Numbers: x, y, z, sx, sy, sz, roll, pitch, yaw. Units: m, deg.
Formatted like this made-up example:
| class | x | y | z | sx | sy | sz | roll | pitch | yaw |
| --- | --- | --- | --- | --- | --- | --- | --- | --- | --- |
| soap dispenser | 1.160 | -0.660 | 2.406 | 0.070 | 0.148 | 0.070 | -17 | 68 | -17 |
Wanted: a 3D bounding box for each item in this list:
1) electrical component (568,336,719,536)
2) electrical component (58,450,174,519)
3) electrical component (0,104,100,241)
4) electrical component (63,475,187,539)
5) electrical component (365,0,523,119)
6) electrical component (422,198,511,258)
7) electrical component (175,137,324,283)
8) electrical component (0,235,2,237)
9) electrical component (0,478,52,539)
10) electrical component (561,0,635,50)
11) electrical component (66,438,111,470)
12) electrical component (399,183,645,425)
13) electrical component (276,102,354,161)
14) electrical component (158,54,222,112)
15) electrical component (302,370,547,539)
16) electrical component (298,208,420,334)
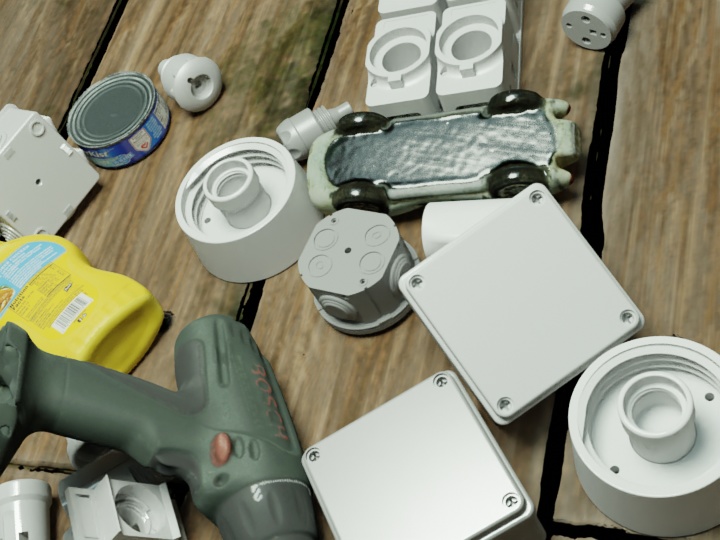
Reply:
| class | x | y | z | sx | sy | sz | roll | pitch | yaw |
| --- | --- | --- | --- | --- | --- | --- | --- | --- | --- |
| electrical component | 0.170 | 0.089 | 0.609 | 0.108 | 0.060 | 0.108 | -11 | 54 | 16 |
| electrical component | -0.156 | 0.140 | 0.724 | 0.081 | 0.043 | 0.043 | -31 | 51 | 1 |
| electrical component | -0.277 | -0.075 | 0.890 | 0.048 | 0.099 | 0.099 | 14 | 63 | 44 |
| electrical component | -0.154 | 0.168 | 0.685 | 0.063 | 0.081 | 0.042 | -48 | 46 | 24 |
| electrical component | 0.069 | -0.192 | 0.847 | 0.105 | 0.060 | 0.186 | -6 | 56 | 20 |
| electrical component | 0.082 | -0.011 | 0.726 | 0.077 | 0.044 | 0.079 | -2 | 57 | 22 |
| electrical component | -0.088 | -0.052 | 0.816 | 0.108 | 0.060 | 0.108 | -11 | 54 | 16 |
| electrical component | -0.333 | -0.064 | 0.934 | 0.074 | 0.052 | 0.138 | 21 | 67 | 33 |
| electrical component | -0.231 | 0.172 | 0.738 | 0.040 | 0.040 | 0.046 | -20 | 58 | 9 |
| electrical component | 0.183 | -0.201 | 0.814 | 0.045 | 0.045 | 0.055 | 19 | 67 | 32 |
| electrical component | -0.190 | 0.114 | 0.760 | 0.040 | 0.040 | 0.046 | -35 | 46 | -3 |
| electrical component | 0.097 | 0.022 | 0.663 | 0.109 | 0.056 | 0.108 | -35 | 81 | -3 |
| electrical component | -0.034 | -0.114 | 0.853 | 0.061 | 0.035 | 0.035 | -30 | 51 | -2 |
| electrical component | -0.153 | -0.167 | 0.936 | 0.048 | 0.048 | 0.062 | -47 | 45 | -12 |
| electrical component | 0.036 | 0.133 | 0.638 | 0.109 | 0.056 | 0.108 | -30 | 51 | 1 |
| electrical component | 0.000 | 0.000 | 0.749 | 0.080 | 0.051 | 0.080 | -11 | 54 | 16 |
